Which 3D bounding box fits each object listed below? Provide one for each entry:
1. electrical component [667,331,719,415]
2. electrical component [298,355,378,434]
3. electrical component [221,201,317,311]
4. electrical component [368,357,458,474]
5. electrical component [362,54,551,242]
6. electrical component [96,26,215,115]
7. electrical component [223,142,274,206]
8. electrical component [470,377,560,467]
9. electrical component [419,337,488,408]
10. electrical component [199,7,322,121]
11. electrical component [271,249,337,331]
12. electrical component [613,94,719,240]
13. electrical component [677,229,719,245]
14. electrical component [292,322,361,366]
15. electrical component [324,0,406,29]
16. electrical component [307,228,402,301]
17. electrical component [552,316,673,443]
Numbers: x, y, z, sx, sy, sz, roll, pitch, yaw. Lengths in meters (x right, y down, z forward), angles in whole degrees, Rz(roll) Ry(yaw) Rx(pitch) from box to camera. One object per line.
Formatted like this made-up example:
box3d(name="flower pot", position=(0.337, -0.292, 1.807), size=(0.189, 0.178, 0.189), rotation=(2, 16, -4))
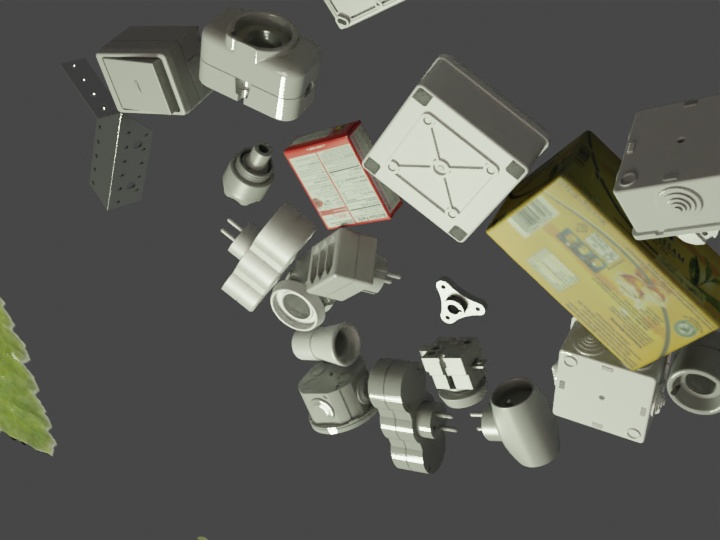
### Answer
box3d(name="electrical component", position=(0.282, 0.085, 0.879), size=(0.055, 0.047, 0.055), rotation=(19, 136, 19))
box3d(name="electrical component", position=(-0.020, 0.127, 1.102), size=(0.080, 0.080, 0.051), rotation=(-4, 119, 37))
box3d(name="electrical component", position=(-0.103, -0.022, 1.042), size=(0.074, 0.052, 0.138), rotation=(39, 139, -2))
box3d(name="electrical component", position=(0.064, 0.149, 1.084), size=(0.074, 0.052, 0.138), rotation=(4, 130, 31))
box3d(name="electrical component", position=(0.075, -0.095, 0.851), size=(0.109, 0.056, 0.108), rotation=(38, 139, -1))
box3d(name="electrical component", position=(-0.187, -0.175, 0.953), size=(0.096, 0.061, 0.061), rotation=(7, 131, 30))
box3d(name="electrical component", position=(-0.098, -0.092, 0.982), size=(0.043, 0.043, 0.062), rotation=(37, 138, 0))
box3d(name="electrical component", position=(0.143, 0.146, 1.033), size=(0.079, 0.043, 0.077), rotation=(-5, 124, 37))
box3d(name="electrical component", position=(0.093, 0.097, 1.023), size=(0.066, 0.048, 0.055), rotation=(-4, 117, 36))
box3d(name="electrical component", position=(-0.082, -0.174, 0.888), size=(0.095, 0.053, 0.059), rotation=(26, 138, 12))
box3d(name="electrical component", position=(-0.051, 0.022, 1.043), size=(0.058, 0.057, 0.078), rotation=(37, 139, 0))
box3d(name="electrical component", position=(0.228, -0.073, 0.735), size=(0.100, 0.099, 0.048), rotation=(-7, 135, 39))
box3d(name="electrical component", position=(0.249, -0.046, 0.783), size=(0.040, 0.046, 0.040), rotation=(19, 136, 20))
box3d(name="electrical component", position=(-0.037, 0.075, 1.095), size=(0.065, 0.044, 0.044), rotation=(-2, 126, 42))
box3d(name="electrical component", position=(0.017, -0.225, 0.767), size=(0.096, 0.061, 0.061), rotation=(-15, 118, 42))
box3d(name="electrical component", position=(0.000, 0.000, 0.992), size=(0.077, 0.047, 0.066), rotation=(14, 160, -22))
box3d(name="electrical component", position=(0.217, 0.095, 0.933), size=(0.100, 0.048, 0.099), rotation=(17, 135, 21))
